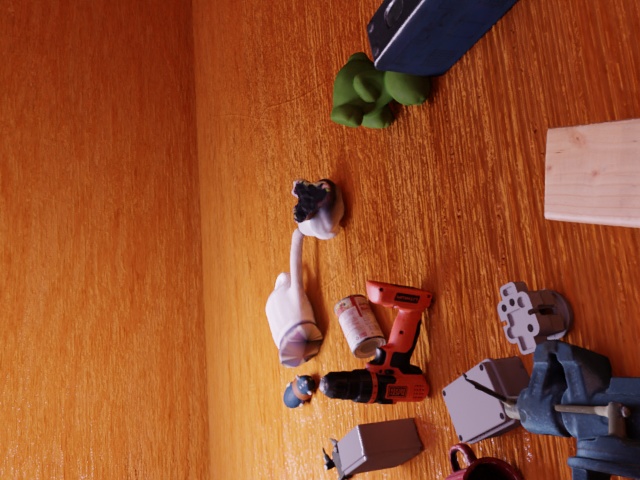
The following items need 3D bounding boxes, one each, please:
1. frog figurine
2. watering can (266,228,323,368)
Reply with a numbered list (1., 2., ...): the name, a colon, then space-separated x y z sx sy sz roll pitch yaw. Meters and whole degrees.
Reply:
1. frog figurine: 0.003 -0.057 1.138 0.140 0.122 0.156 62 -178 33
2. watering can: -0.065 0.159 1.258 0.229 0.104 0.340 -117 34 -45
